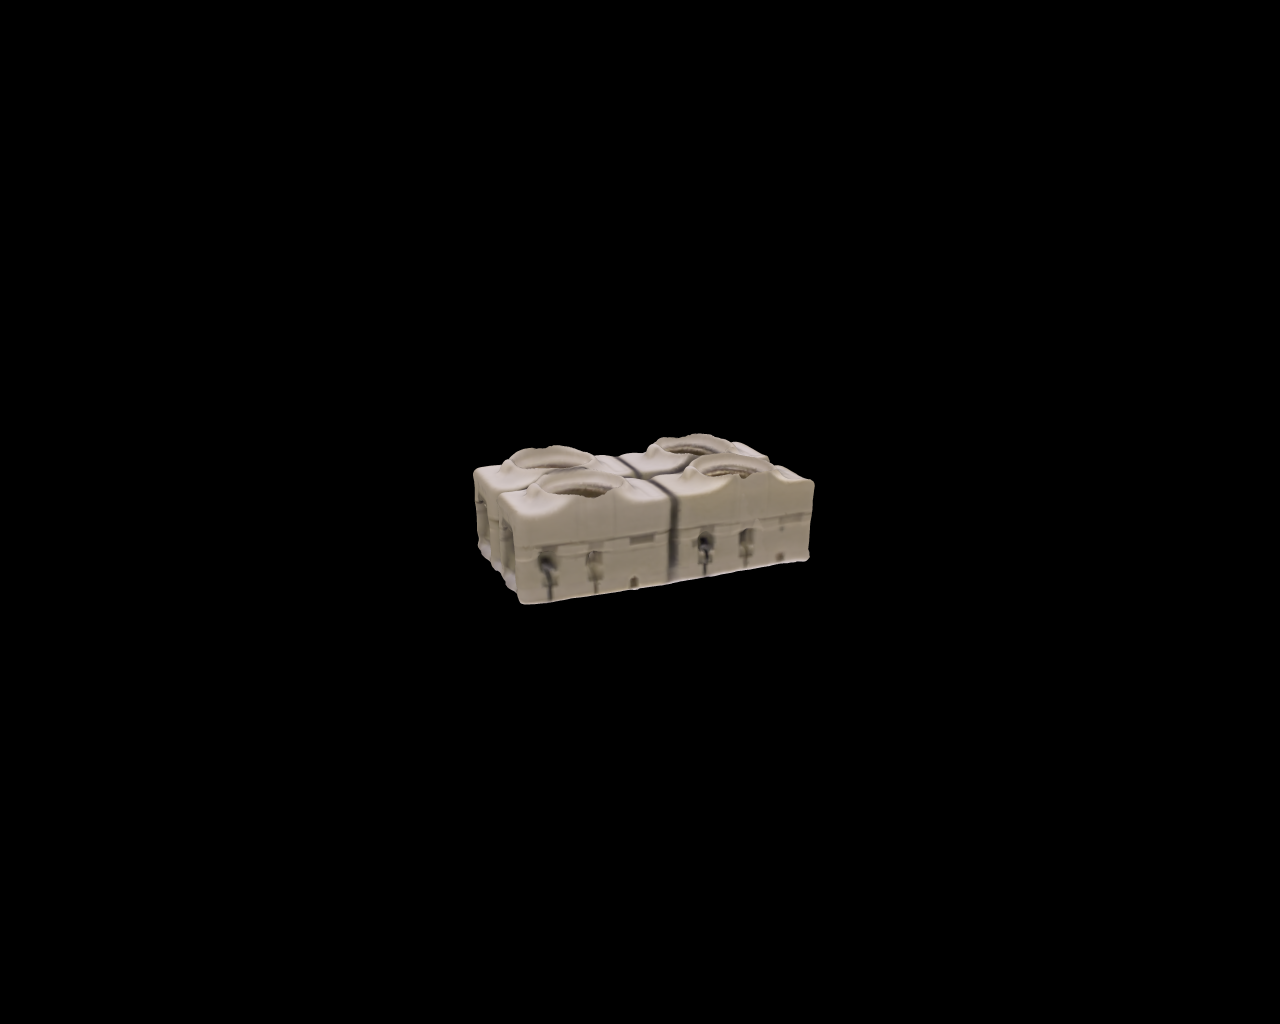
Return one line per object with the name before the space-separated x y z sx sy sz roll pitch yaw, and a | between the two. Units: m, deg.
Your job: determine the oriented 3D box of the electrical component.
electrical component | 0.001 -0.003 0.650 0.186 0.060 0.105 -7 20 -20
